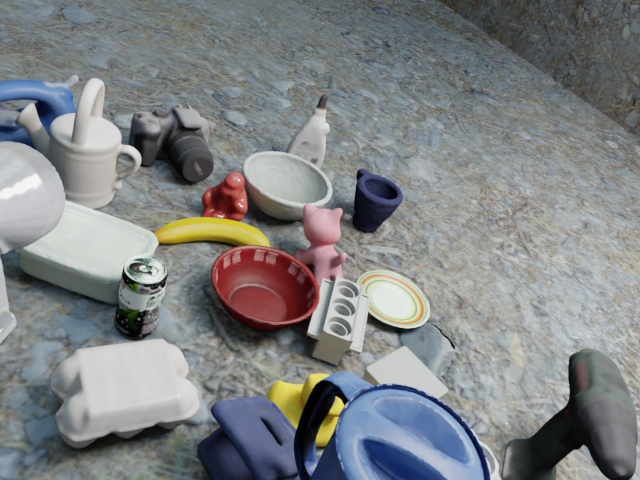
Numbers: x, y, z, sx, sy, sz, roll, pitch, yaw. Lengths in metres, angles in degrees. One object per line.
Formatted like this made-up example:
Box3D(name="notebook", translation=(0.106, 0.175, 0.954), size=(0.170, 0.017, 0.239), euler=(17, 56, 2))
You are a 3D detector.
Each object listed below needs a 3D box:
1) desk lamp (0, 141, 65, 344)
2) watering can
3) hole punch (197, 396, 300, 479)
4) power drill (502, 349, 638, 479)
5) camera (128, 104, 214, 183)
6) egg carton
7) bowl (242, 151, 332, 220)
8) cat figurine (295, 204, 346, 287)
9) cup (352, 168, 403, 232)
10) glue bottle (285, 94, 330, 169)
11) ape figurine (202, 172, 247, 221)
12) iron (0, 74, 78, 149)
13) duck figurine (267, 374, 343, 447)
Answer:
Box3D(name="desk lamp", translation=(-0.376, 0.020, 0.614), size=(0.118, 0.213, 0.203), euler=(20, 36, -4))
Box3D(name="watering can", translation=(-0.359, -0.150, 0.856), size=(0.173, 0.194, 0.100), euler=(1, 41, -28))
Box3D(name="hole punch", translation=(-0.068, 0.222, 0.631), size=(0.101, 0.091, 0.108), euler=(-16, 51, -41))
Box3D(name="power drill", translation=(0.311, 0.247, 0.709), size=(0.075, 0.208, 0.230), euler=(28, 36, 7))
Box3D(name="camera", translation=(-0.253, -0.173, 1.024), size=(0.144, 0.101, 0.136), euler=(-5, 44, -33))
Box3D(name="egg carton", translation=(-0.215, 0.168, 0.636), size=(0.151, 0.069, 0.107), euler=(-4, 44, -32))
Box3D(name="bowl", translation=(-0.066, -0.087, 1.039), size=(0.168, 0.074, 0.167), euler=(15, 37, -11))
Box3D(name="cat figurine", translation=(0.009, 0.003, 0.929), size=(0.067, 0.117, 0.127), euler=(0, 42, -28))
Box3D(name="cup", translation=(0.092, -0.071, 1.090), size=(0.092, 0.095, 0.117), euler=(-7, 46, -35))
Box3D(name="glue bottle", translation=(-0.015, -0.212, 1.143), size=(0.078, 0.173, 0.037), euler=(12, 37, -14))
Box3D(name="ape figurine", translation=(-0.153, -0.074, 0.961), size=(0.077, 0.092, 0.076), euler=(34, 37, 14))
Box3D(name="iron", translation=(-0.485, -0.182, 0.872), size=(0.259, 0.141, 0.118), euler=(-20, 54, -44))
Box3D(name="duck figurine", translation=(-0.011, 0.196, 0.700), size=(0.104, 0.086, 0.077), euler=(26, 36, 4))
